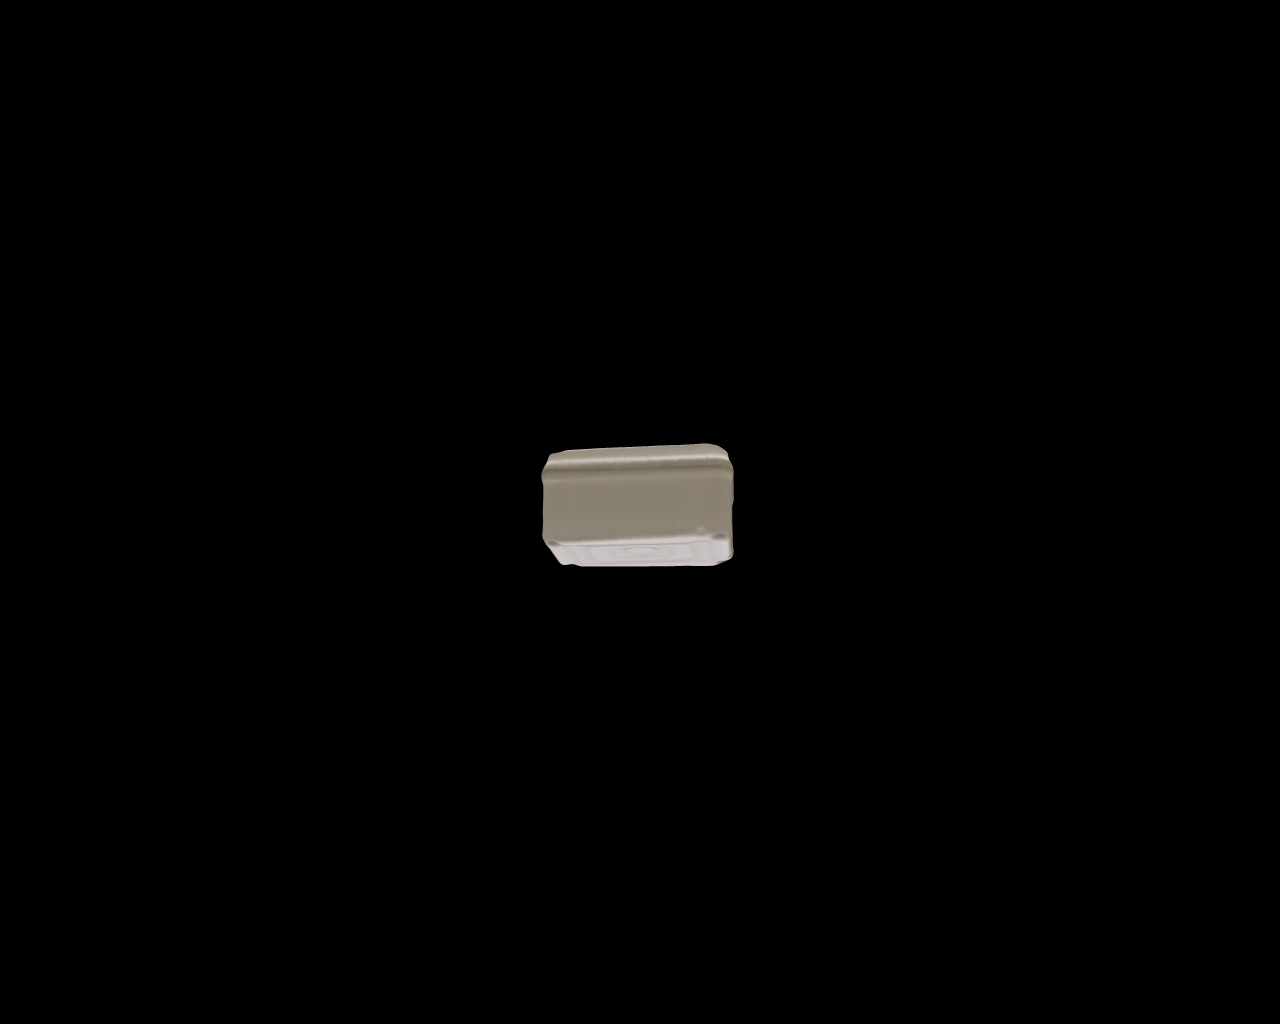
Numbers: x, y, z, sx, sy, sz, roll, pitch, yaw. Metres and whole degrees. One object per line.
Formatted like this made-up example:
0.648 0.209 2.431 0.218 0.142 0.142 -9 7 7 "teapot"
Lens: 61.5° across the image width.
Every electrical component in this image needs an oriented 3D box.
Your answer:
0.001 -0.003 0.650 0.113 0.057 0.078 -1 -15 5 "electrical component"
